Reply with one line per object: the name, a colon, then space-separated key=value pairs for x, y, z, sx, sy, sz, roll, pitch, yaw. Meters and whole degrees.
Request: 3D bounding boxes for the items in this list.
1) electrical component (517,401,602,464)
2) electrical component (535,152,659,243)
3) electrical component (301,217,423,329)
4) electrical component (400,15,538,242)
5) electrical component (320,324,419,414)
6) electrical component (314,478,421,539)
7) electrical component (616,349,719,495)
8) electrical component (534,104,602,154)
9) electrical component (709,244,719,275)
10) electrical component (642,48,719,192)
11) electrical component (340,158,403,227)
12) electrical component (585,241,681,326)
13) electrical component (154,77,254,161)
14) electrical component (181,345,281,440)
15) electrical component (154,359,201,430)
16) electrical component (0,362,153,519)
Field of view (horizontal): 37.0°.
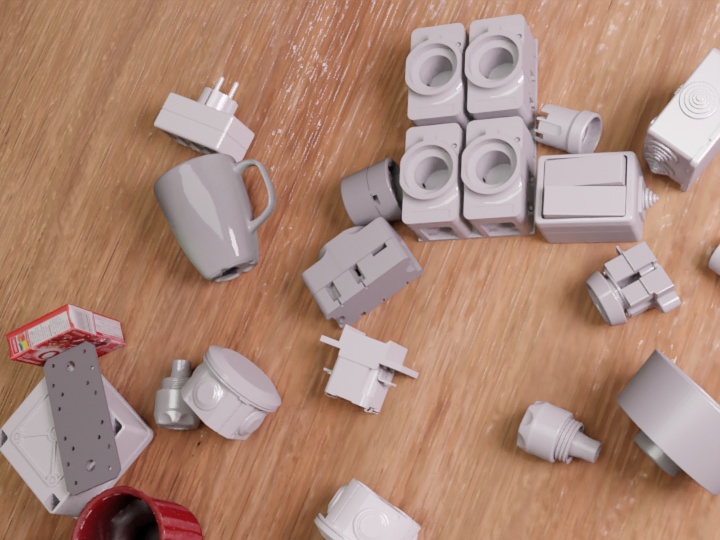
electrical component: x=0.159 y=0.132 z=0.849 sx=0.062 sy=0.043 sz=0.043 roll=21 pitch=83 yaw=25
electrical component: x=0.195 y=-0.060 z=0.884 sx=0.096 sy=0.061 sz=0.061 roll=-1 pitch=73 yaw=22
electrical component: x=0.000 y=0.000 z=0.951 sx=0.089 sy=0.050 sz=0.055 roll=-36 pitch=64 yaw=8
electrical component: x=0.097 y=-0.125 z=0.945 sx=0.105 sy=0.060 sz=0.186 roll=-3 pitch=72 yaw=21
electrical component: x=0.004 y=0.087 z=0.928 sx=0.081 sy=0.042 sz=0.063 roll=18 pitch=85 yaw=27
electrical component: x=0.007 y=0.208 z=0.867 sx=0.080 sy=0.080 sz=0.051 roll=31 pitch=82 yaw=27
electrical component: x=0.237 y=0.117 z=0.789 sx=0.060 sy=0.108 sz=0.108 roll=-48 pitch=63 yaw=9
electrical component: x=0.178 y=-0.120 z=0.923 sx=0.046 sy=0.040 sz=0.040 roll=23 pitch=83 yaw=32
electrical component: x=0.304 y=0.002 z=0.832 sx=0.044 sy=0.044 sz=0.065 roll=-47 pitch=58 yaw=3
electrical component: x=0.269 y=-0.119 z=0.853 sx=0.048 sy=0.100 sz=0.099 roll=39 pitch=90 yaw=15
electrical component: x=0.014 y=-0.067 z=0.965 sx=0.047 sy=0.055 sz=0.055 roll=-19 pitch=67 yaw=20
electrical component: x=0.215 y=0.014 z=0.862 sx=0.055 sy=0.048 sz=0.066 roll=-29 pitch=65 yaw=3
electrical component: x=-0.145 y=-0.155 z=1.061 sx=0.083 sy=0.047 sz=0.075 roll=23 pitch=83 yaw=27
electrical component: x=-0.113 y=0.108 z=0.948 sx=0.080 sy=0.080 sz=0.051 roll=43 pitch=98 yaw=27
electrical component: x=-0.166 y=0.114 z=0.987 sx=0.043 sy=0.043 sz=0.062 roll=-6 pitch=70 yaw=21
electrical component: x=-0.269 y=0.157 z=1.008 sx=0.109 sy=0.056 sz=0.108 roll=41 pitch=91 yaw=27
